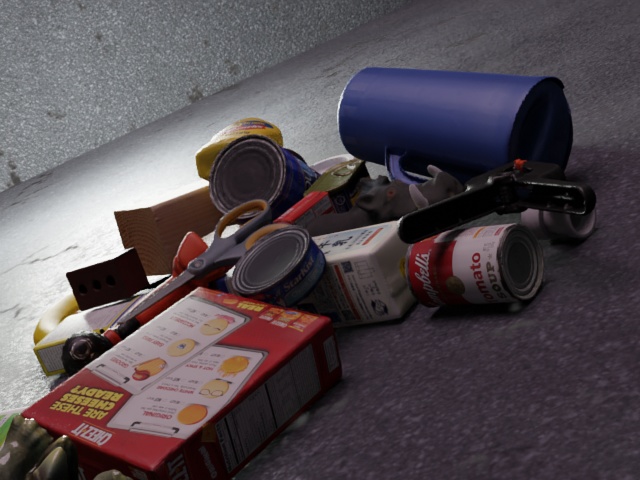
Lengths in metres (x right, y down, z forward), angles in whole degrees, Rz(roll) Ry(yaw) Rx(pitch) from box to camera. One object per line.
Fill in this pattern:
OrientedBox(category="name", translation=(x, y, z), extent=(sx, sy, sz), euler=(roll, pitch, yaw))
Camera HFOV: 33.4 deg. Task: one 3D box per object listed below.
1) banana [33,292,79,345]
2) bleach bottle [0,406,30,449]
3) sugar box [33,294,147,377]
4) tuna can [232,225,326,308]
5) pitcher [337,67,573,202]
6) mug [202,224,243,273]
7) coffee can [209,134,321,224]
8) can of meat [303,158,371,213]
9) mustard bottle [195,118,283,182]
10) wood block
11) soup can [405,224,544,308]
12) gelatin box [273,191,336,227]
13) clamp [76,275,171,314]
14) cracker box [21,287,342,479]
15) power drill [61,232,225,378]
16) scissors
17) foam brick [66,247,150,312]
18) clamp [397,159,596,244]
OrientedBox(category="banana", translation=(-0.330, 0.104, 1.404), extent=(0.070, 0.037, 0.197), euler=(-2, 22, 9))
OrientedBox(category="bleach bottle", translation=(-0.310, 0.208, 0.982), extent=(0.251, 0.068, 0.102), euler=(-15, 38, 47))
OrientedBox(category="sugar box", translation=(-0.236, 0.105, 1.242), extent=(0.176, 0.048, 0.093), euler=(-13, 18, 24))
OrientedBox(category="tuna can", translation=(-0.037, 0.028, 0.981), extent=(0.086, 0.033, 0.086), euler=(-27, 31, 18))
OrientedBox(category="pitcher", translation=(0.135, -0.116, 1.153), extent=(0.243, 0.145, 0.148), euler=(14, 10, 38))
OrientedBox(category="mug", translation=(-0.094, 0.034, 1.198), extent=(0.117, 0.081, 0.093), euler=(-5, 25, 49))
OrientedBox(category="coffee can", translation=(-0.053, -0.054, 1.268), extent=(0.103, 0.103, 0.140), euler=(-17, -22, 22))
OrientedBox(category="can of meat", translation=(0.033, -0.038, 1.241), extent=(0.058, 0.084, 0.102), euler=(-16, 18, 27))
OrientedBox(category="mustard bottle", translation=(-0.098, -0.123, 1.409), extent=(0.096, 0.058, 0.191), euler=(-7, 16, 9))
OrientedBox(category="wood block", translation=(-0.154, -0.028, 1.403), extent=(0.205, 0.091, 0.090), euler=(-24, 13, -42))
OrientedBox(category="soup can", translation=(0.135, 0.023, 0.932), extent=(0.102, 0.068, 0.068), euler=(-7, 23, 44))
OrientedBox(category="gelatin box", translation=(-0.008, 0.001, 1.164), extent=(0.030, 0.089, 0.073), euler=(-4, 25, 40))
OrientedBox(category="clamp", translation=(-0.221, 0.072, 1.341), extent=(0.172, 0.039, 0.120), euler=(-15, 6, 21))
OrientedBox(category="cracker box", translation=(-0.109, 0.130, 0.888), extent=(0.164, 0.072, 0.213), euler=(11, 35, 39))
OrientedBox(category="power drill", translation=(-0.182, 0.075, 1.081), extent=(0.187, 0.057, 0.184), euler=(-42, -4, -14))
OrientedBox(category="scissors", translation=(-0.097, 0.029, 1.027), extent=(0.096, 0.016, 0.201), euler=(17, 48, 28))
OrientedBox(category="foam brick", translation=(-0.256, 0.047, 1.287), extent=(0.078, 0.053, 0.051), euler=(-17, 9, 26))
OrientedBox(category="clamp", translation=(0.158, -0.039, 0.952), extent=(0.165, 0.036, 0.209), euler=(-10, 11, 14))
